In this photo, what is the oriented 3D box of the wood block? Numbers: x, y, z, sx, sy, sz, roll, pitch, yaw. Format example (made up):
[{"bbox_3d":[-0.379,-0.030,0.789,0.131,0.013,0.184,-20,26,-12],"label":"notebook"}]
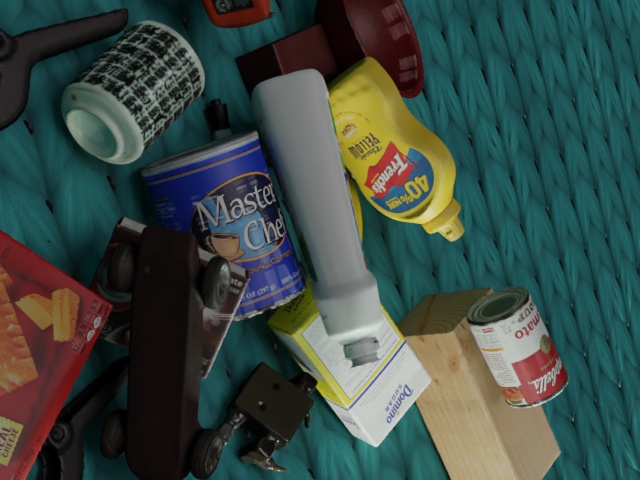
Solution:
[{"bbox_3d":[0.164,0.165,1.127,0.090,0.090,0.206,-39,110,-42],"label":"wood block"}]

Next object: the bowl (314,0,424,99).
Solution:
[{"bbox_3d":[0.042,-0.207,1.071,0.162,0.055,0.162,39,40,-43],"label":"bowl"}]

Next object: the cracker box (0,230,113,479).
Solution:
[{"bbox_3d":[-0.265,0.059,0.704,0.213,0.072,0.164,37,58,-23],"label":"cracker box"}]

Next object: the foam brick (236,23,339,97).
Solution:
[{"bbox_3d":[-0.031,-0.166,1.012,0.078,0.053,0.051,-34,107,-44],"label":"foam brick"}]

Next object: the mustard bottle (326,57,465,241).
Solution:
[{"bbox_3d":[0.072,-0.075,1.016,0.191,0.096,0.058,49,39,-11],"label":"mustard bottle"}]

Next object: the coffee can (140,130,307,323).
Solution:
[{"bbox_3d":[-0.080,-0.011,0.901,0.102,0.103,0.140,-27,103,-44],"label":"coffee can"}]

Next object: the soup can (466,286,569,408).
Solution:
[{"bbox_3d":[0.195,0.105,1.055,0.068,0.069,0.102,-42,111,-41],"label":"soup can"}]

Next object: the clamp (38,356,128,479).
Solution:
[{"bbox_3d":[-0.211,0.135,0.793,0.120,0.039,0.171,37,52,-28],"label":"clamp"}]

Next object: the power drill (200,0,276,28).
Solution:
[{"bbox_3d":[-0.071,-0.289,0.935,0.187,0.057,0.184,-75,148,-46],"label":"power drill"}]

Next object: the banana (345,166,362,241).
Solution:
[{"bbox_3d":[0.010,-0.002,1.042,0.069,0.037,0.198,1,80,-23],"label":"banana"}]

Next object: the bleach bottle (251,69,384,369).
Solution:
[{"bbox_3d":[0.004,-0.014,0.919,0.068,0.102,0.251,-16,83,-2],"label":"bleach bottle"}]

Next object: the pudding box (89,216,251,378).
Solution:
[{"bbox_3d":[-0.123,0.044,0.836,0.113,0.039,0.090,22,103,-10],"label":"pudding box"}]

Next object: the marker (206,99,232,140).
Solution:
[{"bbox_3d":[-0.082,-0.068,0.968,0.020,0.020,0.121,-16,95,-45],"label":"marker"}]

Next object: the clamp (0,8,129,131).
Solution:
[{"bbox_3d":[-0.240,-0.145,0.805,0.164,0.036,0.210,29,64,-29],"label":"clamp"}]

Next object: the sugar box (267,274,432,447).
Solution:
[{"bbox_3d":[0.031,0.106,1.005,0.093,0.048,0.176,-47,129,-19],"label":"sugar box"}]
